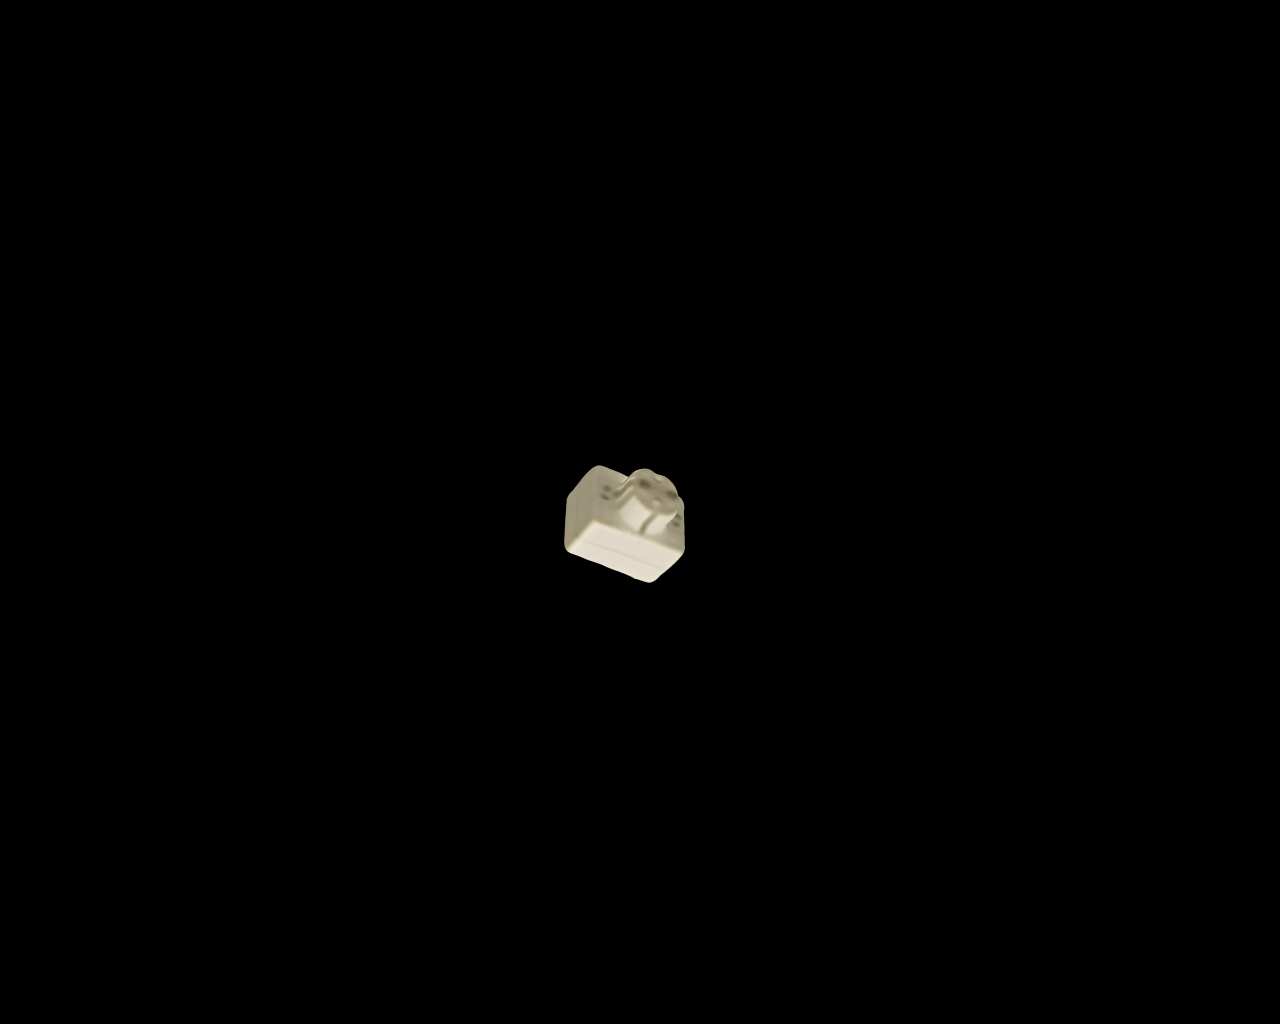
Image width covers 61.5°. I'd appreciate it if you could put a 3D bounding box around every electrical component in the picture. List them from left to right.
[{"bbox_3d":[0.001,-0.003,0.650,0.066,0.047,0.076,22,-45,-24],"label":"electrical component"}]
